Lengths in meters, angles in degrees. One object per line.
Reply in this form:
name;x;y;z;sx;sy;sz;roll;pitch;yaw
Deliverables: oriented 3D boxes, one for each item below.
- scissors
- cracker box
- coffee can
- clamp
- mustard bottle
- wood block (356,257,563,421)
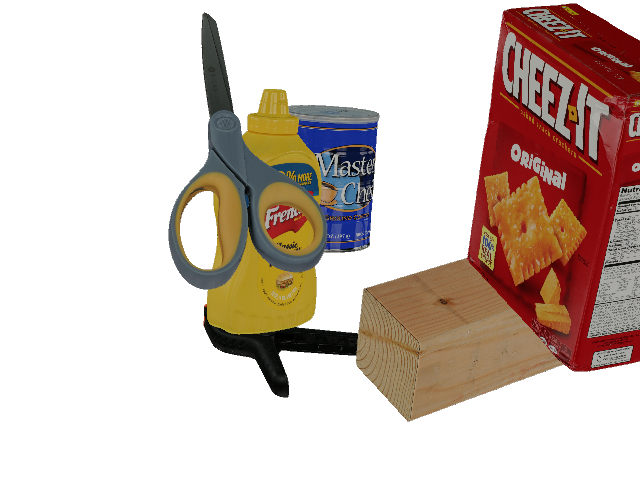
scissors;-0.038;-0.055;0.622;0.096;0.201;0.016;10;-36;-4
cracker box;0.179;-0.039;0.760;0.072;0.214;0.164;-9;33;-18
coffee can;0.006;-0.067;1.123;0.103;0.140;0.103;3;13;-1
clamp;-0.063;0.118;1.217;0.210;0.036;0.164;15;22;30
mustard bottle;-0.042;-0.025;0.857;0.096;0.192;0.058;-6;15;-40
wood block;0.145;0.074;0.965;0.205;0.090;0.091;-15;37;-26
